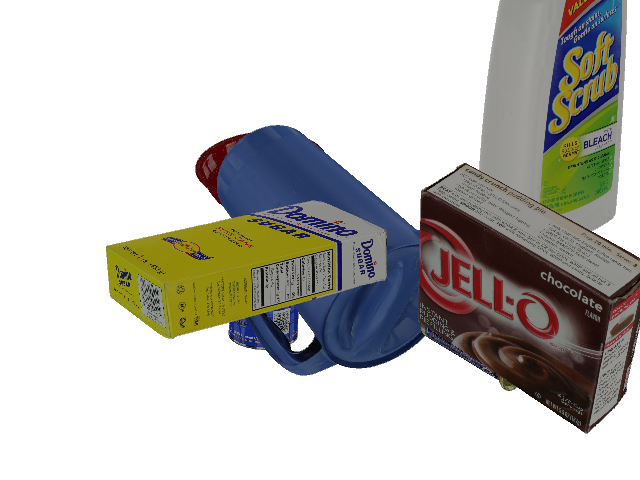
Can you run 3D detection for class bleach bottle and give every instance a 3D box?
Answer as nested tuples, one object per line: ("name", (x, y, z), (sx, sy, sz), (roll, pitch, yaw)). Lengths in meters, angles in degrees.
("bleach bottle", (0.148, -0.122, 0.679), (0.102, 0.251, 0.068), (-19, 32, -26))

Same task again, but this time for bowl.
("bowl", (-0.071, -0.073, 1.310), (0.162, 0.055, 0.162), (-2, 34, 1))

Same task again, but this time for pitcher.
("pitcher", (-0.006, 0.002, 0.982), (0.149, 0.145, 0.243), (-10, 39, -31))

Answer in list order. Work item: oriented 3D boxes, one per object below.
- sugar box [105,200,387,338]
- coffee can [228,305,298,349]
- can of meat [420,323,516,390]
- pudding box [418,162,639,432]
("sugar box", (-0.050, 0.015, 0.746), (0.175, 0.048, 0.093), (-17, 25, -31))
("coffee can", (-0.080, 0.070, 1.523), (0.103, 0.140, 0.103), (2, 22, -1))
("can of meat", (0.138, 0.054, 0.801), (0.101, 0.057, 0.084), (-27, 41, -33))
("pudding box", (0.099, 0.026, 0.517), (0.114, 0.090, 0.039), (31, 53, 33))
